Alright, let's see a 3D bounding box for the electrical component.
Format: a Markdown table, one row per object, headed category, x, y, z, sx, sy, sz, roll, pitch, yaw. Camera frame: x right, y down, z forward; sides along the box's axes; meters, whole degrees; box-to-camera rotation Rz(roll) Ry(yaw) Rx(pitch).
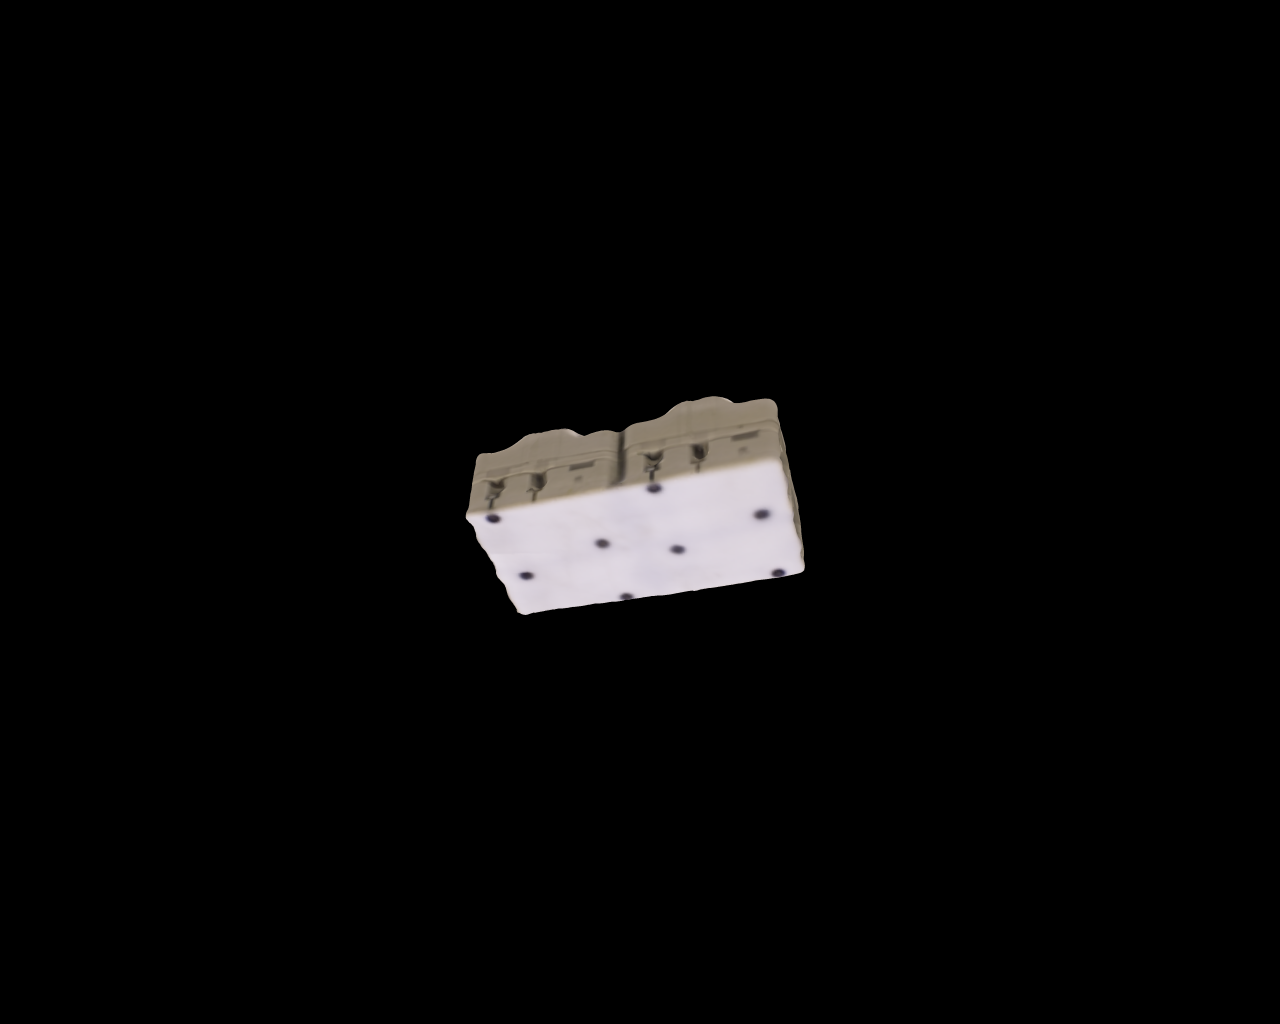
| category | x | y | z | sx | sy | sz | roll | pitch | yaw |
| --- | --- | --- | --- | --- | --- | --- | --- | --- | --- |
| electrical component | 0.001 | -0.003 | 0.650 | 0.186 | 0.060 | 0.105 | -10 | -43 | 11 |
